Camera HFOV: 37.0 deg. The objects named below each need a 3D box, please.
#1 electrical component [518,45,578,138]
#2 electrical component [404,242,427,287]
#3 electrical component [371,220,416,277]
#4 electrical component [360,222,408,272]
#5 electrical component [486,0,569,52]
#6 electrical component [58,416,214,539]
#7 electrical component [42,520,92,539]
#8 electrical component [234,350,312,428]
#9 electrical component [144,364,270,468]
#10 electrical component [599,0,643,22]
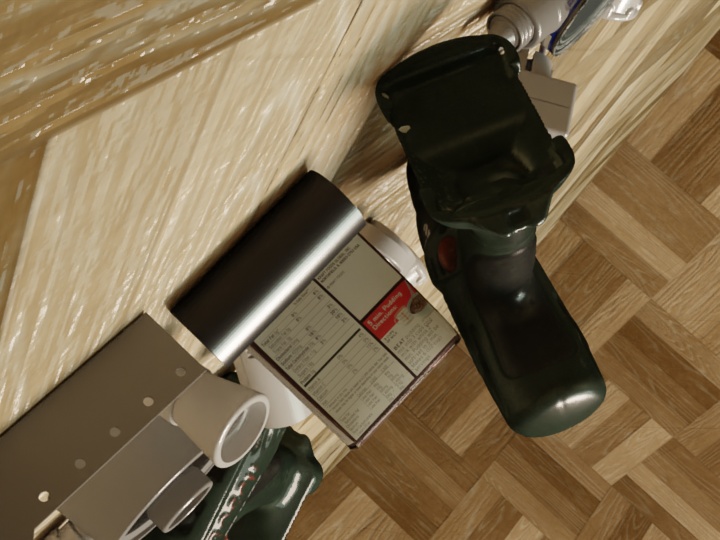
[{"bbox_3d":[0.104,-0.118,0.699,0.047,0.066,0.076,109,-4,-70],"label":"electrical component"},{"bbox_3d":[0.022,0.007,0.901,0.062,0.048,0.048,-40,171,-5],"label":"electrical component"},{"bbox_3d":[0.012,0.016,0.773,0.077,0.079,0.044,-46,152,-7],"label":"electrical component"},{"bbox_3d":[0.000,0.000,0.727,0.055,0.066,0.048,-54,137,-5],"label":"electrical component"},{"bbox_3d":[0.088,-0.138,0.602,0.061,0.035,0.035,-42,170,-25],"label":"electrical component"},{"bbox_3d":[-0.123,0.121,0.642,0.108,0.060,0.108,-46,171,-9],"label":"electrical component"},{"bbox_3d":[-0.181,0.178,0.682,0.078,0.040,0.040,-46,171,-8],"label":"electrical component"},{"bbox_3d":[-0.056,0.050,0.651,0.043,0.043,0.081,-40,126,-43],"label":"electrical component"},{"bbox_3d":[-0.086,0.069,0.571,0.044,0.065,0.044,-46,153,-31],"label":"electrical component"},{"bbox_3d":[0.176,-0.202,0.722,0.048,0.048,0.062,-39,161,-43],"label":"electrical component"}]
